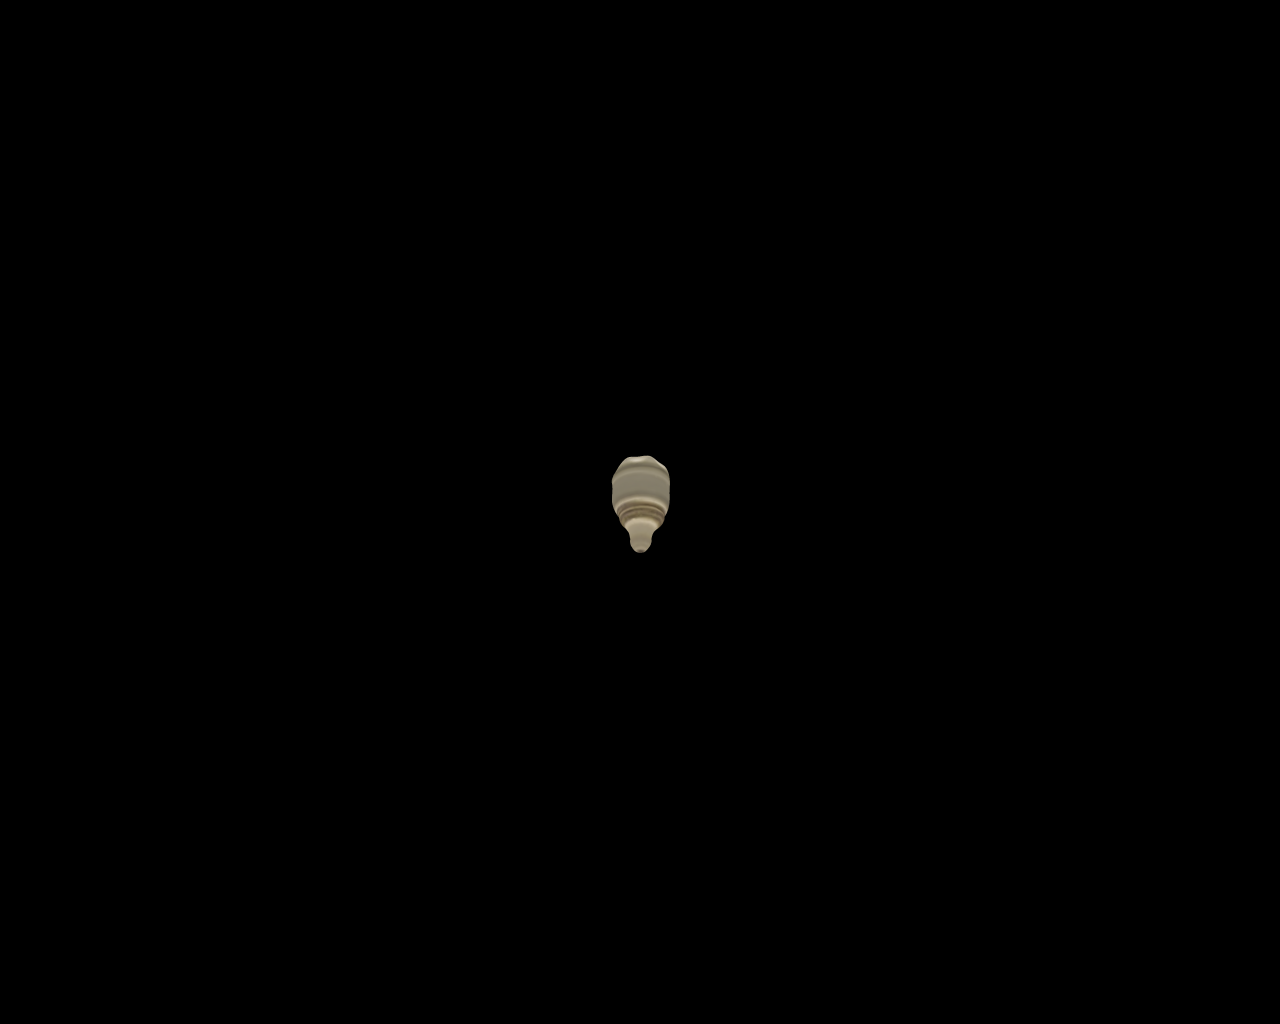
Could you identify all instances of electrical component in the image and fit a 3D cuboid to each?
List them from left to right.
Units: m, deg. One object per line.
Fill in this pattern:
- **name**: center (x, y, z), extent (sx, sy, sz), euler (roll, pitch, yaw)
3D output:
- **electrical component**: center (0.001, -0.003, 0.650), extent (0.035, 0.061, 0.035), euler (0, -31, 0)
